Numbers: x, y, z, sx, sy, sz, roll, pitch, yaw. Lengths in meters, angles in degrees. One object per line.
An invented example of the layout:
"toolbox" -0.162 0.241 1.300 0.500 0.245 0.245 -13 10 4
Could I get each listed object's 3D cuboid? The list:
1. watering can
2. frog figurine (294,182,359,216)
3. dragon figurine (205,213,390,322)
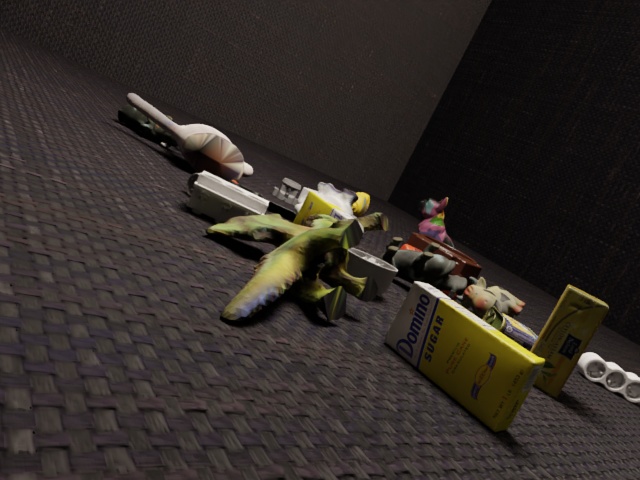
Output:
"watering can" -0.303 -0.235 1.232 0.345 0.103 0.227 29 8 -26
"frog figurine" 0.004 -0.064 1.277 0.138 0.120 0.162 36 47 11
"dragon figurine" -0.056 0.016 0.720 0.243 0.121 0.413 12 14 34
